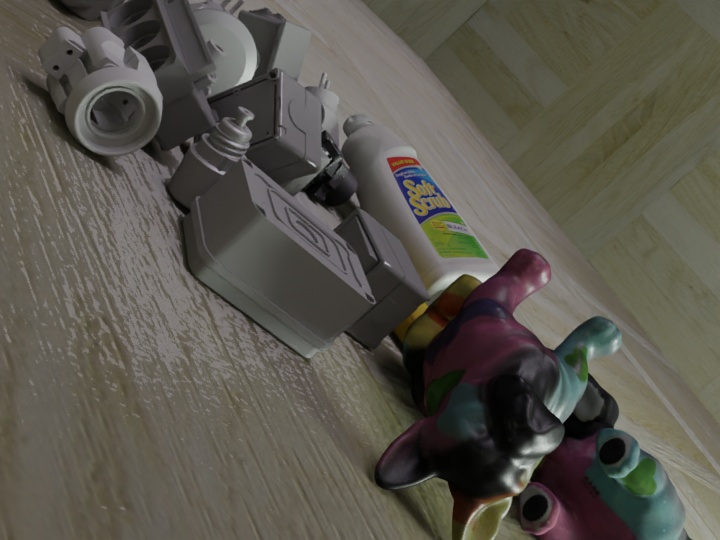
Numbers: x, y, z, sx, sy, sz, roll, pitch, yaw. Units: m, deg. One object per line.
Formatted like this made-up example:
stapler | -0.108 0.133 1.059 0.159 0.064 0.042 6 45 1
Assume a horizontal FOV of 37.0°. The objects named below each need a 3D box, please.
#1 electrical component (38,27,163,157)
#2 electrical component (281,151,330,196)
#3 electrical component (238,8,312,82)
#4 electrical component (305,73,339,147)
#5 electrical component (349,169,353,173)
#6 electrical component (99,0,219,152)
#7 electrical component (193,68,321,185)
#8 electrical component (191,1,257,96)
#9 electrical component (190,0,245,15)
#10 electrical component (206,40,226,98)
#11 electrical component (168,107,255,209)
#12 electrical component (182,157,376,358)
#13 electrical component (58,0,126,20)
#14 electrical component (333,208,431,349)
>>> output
electrical component | -0.153 -0.105 0.650 0.078 0.058 0.057 35 16 -43
electrical component | -0.073 -0.103 0.911 0.065 0.047 0.077 50 13 10
electrical component | -0.090 -0.192 1.005 0.048 0.099 0.100 19 10 10
electrical component | -0.043 -0.154 1.055 0.043 0.079 0.077 13 -11 12
electrical component | 0.025 -0.108 1.213 0.057 0.058 0.078 49 13 -8
electrical component | -0.141 -0.141 0.753 0.063 0.079 0.121 61 2 -41
electrical component | -0.078 -0.095 0.788 0.061 0.096 0.061 32 50 -49
electrical component | -0.129 -0.180 0.890 0.080 0.080 0.051 39 10 -31
electrical component | -0.139 -0.230 1.008 0.052 0.074 0.138 52 14 15
electrical component | -0.131 -0.151 0.833 0.043 0.062 0.043 45 14 -14
electrical component | -0.094 -0.071 0.704 0.040 0.078 0.040 30 19 -11
electrical component | -0.053 -0.006 0.680 0.113 0.057 0.078 40 16 -31
electrical component | -0.209 -0.234 0.831 0.053 0.059 0.095 47 13 -2
electrical component | 0.000 0.000 0.815 0.061 0.062 0.096 38 16 -34
